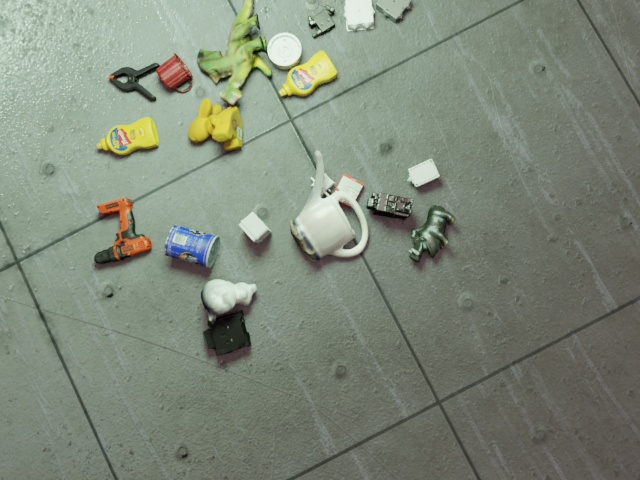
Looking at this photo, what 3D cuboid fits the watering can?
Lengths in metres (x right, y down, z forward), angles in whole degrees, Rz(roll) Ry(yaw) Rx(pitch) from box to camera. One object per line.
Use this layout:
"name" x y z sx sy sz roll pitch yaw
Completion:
"watering can" 0.005 -0.079 1.571 0.224 0.105 0.344 -33 105 -2

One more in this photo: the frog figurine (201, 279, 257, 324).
"frog figurine" -0.275 0.164 1.567 0.159 0.139 0.121 -26 103 2

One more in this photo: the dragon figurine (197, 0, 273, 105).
"dragon figurine" -0.288 -0.616 1.654 0.242 0.121 0.416 -16 74 8
